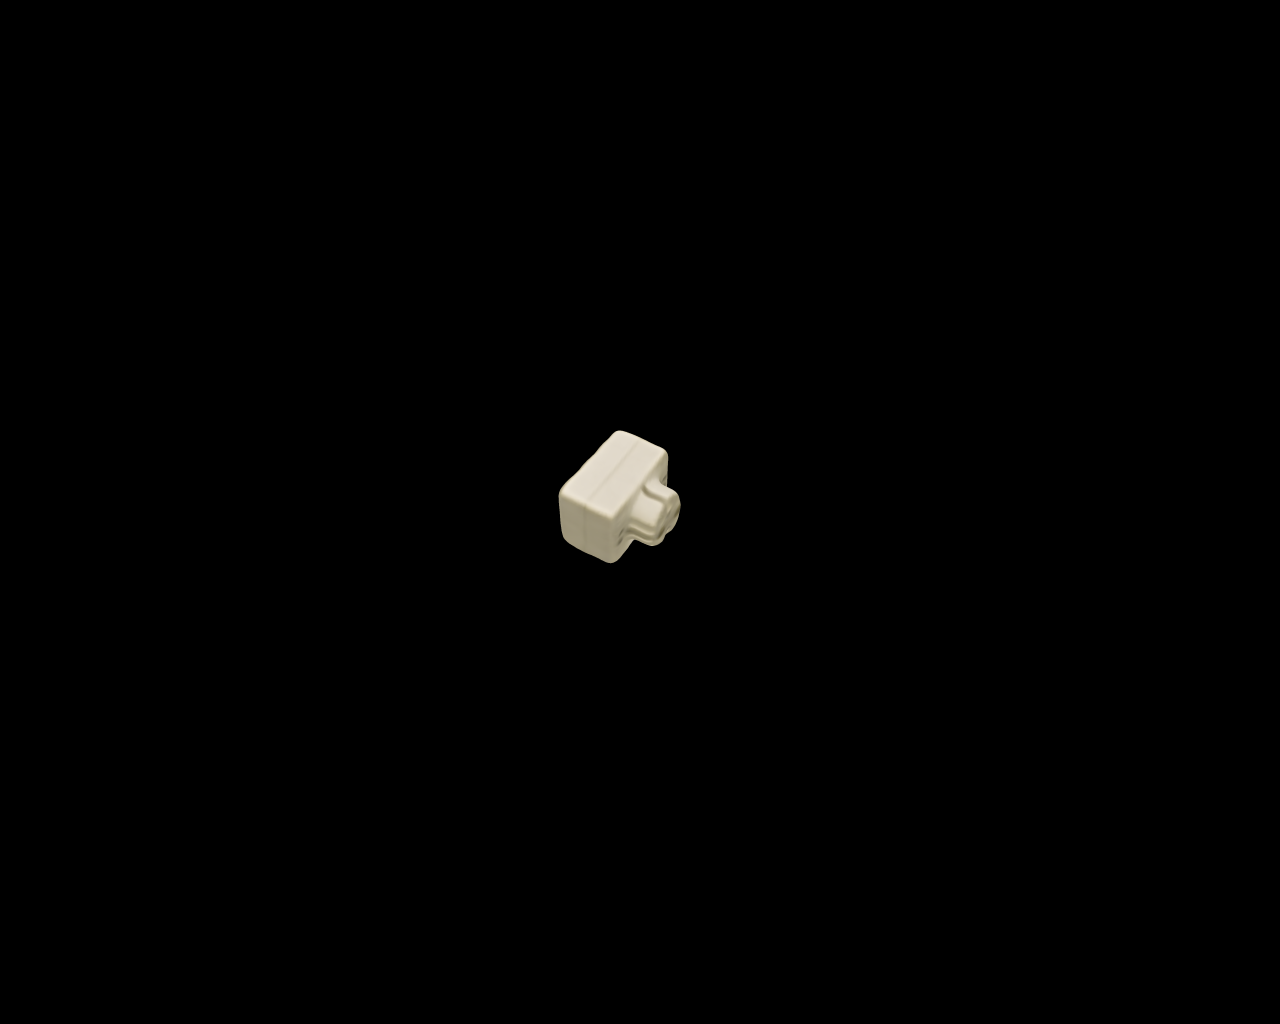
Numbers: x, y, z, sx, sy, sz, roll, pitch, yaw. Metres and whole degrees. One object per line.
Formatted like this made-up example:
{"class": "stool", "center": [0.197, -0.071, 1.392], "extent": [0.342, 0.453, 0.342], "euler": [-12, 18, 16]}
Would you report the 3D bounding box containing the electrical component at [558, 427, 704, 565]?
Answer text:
{"class": "electrical component", "center": [0.001, -0.003, 0.650], "extent": [0.077, 0.066, 0.047], "euler": [25, -36, 20]}
